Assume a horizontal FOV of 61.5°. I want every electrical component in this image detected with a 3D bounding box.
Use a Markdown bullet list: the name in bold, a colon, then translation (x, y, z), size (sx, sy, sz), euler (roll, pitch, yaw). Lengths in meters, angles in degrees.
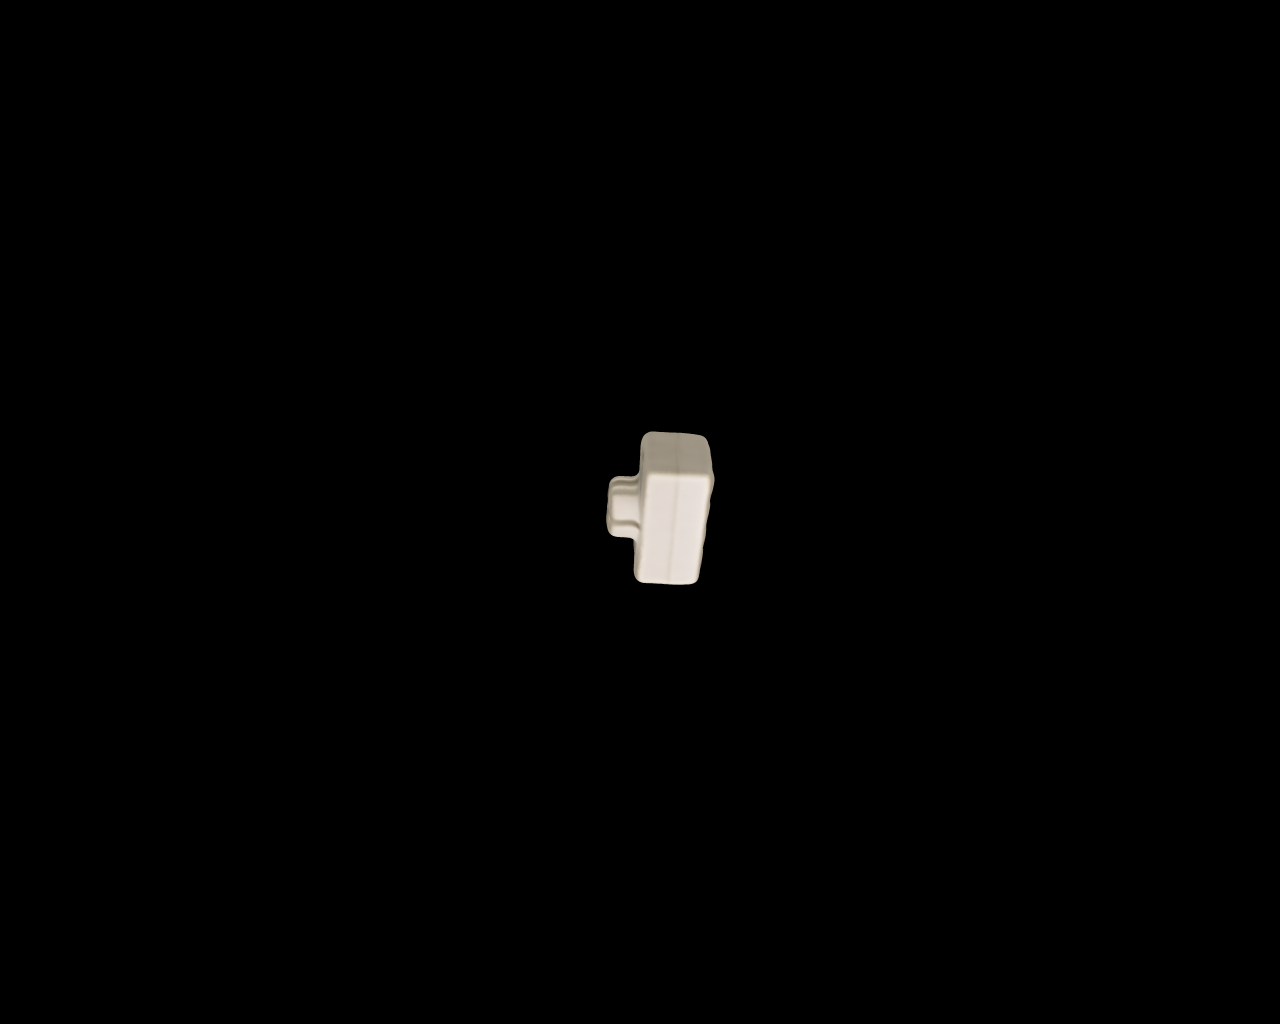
- **electrical component**: translation (0.001, -0.003, 0.650), size (0.076, 0.083, 0.047), euler (3, 36, -2)
